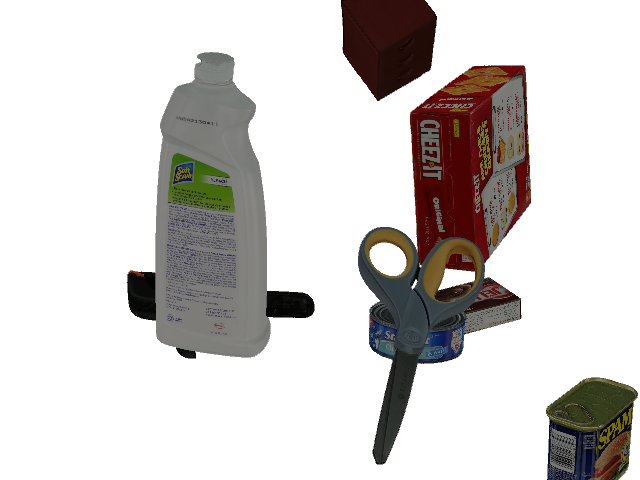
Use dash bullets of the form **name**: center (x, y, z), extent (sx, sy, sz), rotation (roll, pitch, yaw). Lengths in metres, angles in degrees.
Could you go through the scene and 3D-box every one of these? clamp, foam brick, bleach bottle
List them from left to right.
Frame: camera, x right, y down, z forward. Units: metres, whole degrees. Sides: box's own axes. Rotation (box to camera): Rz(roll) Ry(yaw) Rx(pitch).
- **clamp**: center (-0.134, 0.067, 1.071), extent (0.210, 0.036, 0.164), rotation (12, 20, 37)
- **bleach bottle**: center (-0.085, -0.029, 0.889), extent (0.102, 0.251, 0.068), rotation (8, 24, 5)
- **foam brick**: center (0.050, -0.153, 0.798), extent (0.053, 0.051, 0.078), rotation (-31, -18, -8)

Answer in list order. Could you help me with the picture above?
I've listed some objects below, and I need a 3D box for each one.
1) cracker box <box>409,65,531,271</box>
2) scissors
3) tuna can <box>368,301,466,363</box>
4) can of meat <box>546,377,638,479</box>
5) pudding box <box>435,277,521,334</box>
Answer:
- **cracker box**: center (0.162, -0.083, 1.124), extent (0.072, 0.164, 0.213), rotation (4, 22, 25)
- **scissors**: center (0.043, 0.053, 0.686), extent (0.096, 0.016, 0.201), rotation (26, 45, 16)
- **tuna can**: center (0.085, 0.079, 0.947), extent (0.086, 0.034, 0.086), rotation (2, 15, -1)
- **can of meat**: center (0.258, 0.191, 1.020), extent (0.058, 0.084, 0.101), rotation (14, 25, 38)
- **pudding box**: center (0.217, 0.095, 1.529), extent (0.113, 0.039, 0.090), rotation (-15, 22, -17)
